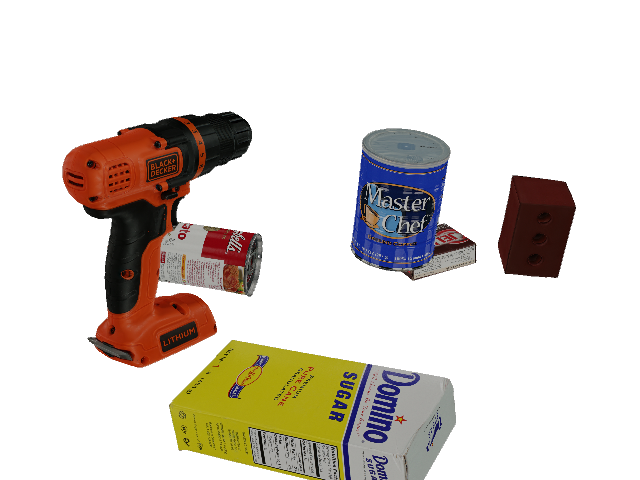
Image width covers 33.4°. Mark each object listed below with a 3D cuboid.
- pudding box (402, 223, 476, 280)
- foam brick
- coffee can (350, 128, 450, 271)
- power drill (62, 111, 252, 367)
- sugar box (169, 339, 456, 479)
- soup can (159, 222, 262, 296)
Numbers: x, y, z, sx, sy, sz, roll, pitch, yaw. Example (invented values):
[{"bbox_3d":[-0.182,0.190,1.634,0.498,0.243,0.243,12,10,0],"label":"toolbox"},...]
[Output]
[{"bbox_3d":[0.164,0.016,1.601,0.113,0.039,0.090,-17,26,-20],"label":"pudding box"},{"bbox_3d":[0.199,-0.013,0.989,0.053,0.078,0.051,5,30,-2],"label":"foam brick"},{"bbox_3d":[0.093,-0.049,1.264,0.103,0.140,0.103,4,28,-2],"label":"coffee can"},{"bbox_3d":[-0.123,-0.006,0.860,0.057,0.188,0.184,16,25,37],"label":"power drill"},{"bbox_3d":[-0.005,0.119,0.734,0.176,0.048,0.093,4,28,26],"label":"sugar box"},{"bbox_3d":[-0.119,0.019,1.143,0.102,0.068,0.068,9,1,9],"label":"soup can"}]
